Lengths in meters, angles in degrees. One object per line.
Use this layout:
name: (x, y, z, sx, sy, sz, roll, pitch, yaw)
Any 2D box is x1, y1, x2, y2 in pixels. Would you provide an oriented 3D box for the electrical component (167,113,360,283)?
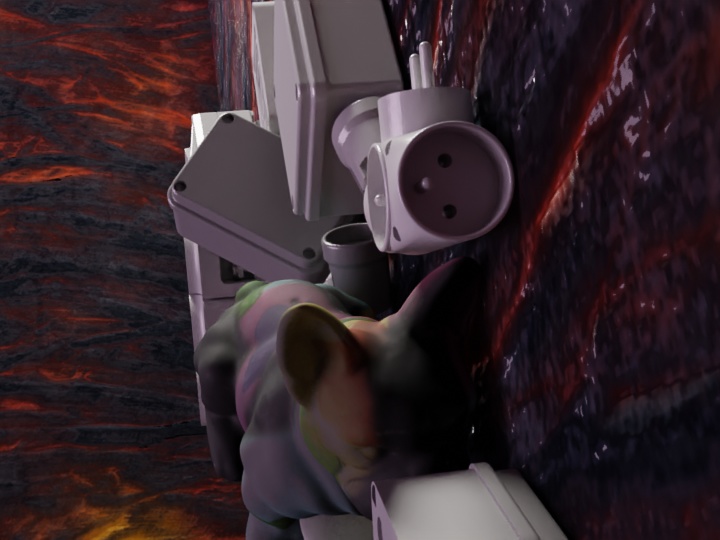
electrical component: (-0.061, -0.043, 0.709, 0.078, 0.113, 0.057, -59, -9, -23)

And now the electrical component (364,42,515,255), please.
electrical component: (0.026, -0.048, 0.420, 0.077, 0.044, 0.079, 161, 104, -81)

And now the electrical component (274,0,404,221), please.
electrical component: (-0.015, -0.103, 0.611, 0.108, 0.056, 0.108, 97, 165, -54)

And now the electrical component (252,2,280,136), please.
electrical component: (-0.043, -0.129, 0.769, 0.078, 0.057, 0.113, 102, 160, -63)

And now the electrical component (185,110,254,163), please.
electrical component: (-0.116, -0.084, 0.916, 0.096, 0.061, 0.061, -107, 16, -46)

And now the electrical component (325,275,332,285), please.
electrical component: (-0.016, 0.025, 0.740, 0.062, 0.048, 0.048, -92, 2, -54)

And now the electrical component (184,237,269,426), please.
electrical component: (-0.094, 0.038, 0.802, 0.089, 0.062, 0.150, -138, 43, -77)

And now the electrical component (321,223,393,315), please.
electrical component: (0.000, 0.000, 0.638, 0.040, 0.040, 0.046, -118, 18, -68)

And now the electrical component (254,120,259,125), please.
electrical component: (-0.068, -0.107, 0.965, 0.089, 0.050, 0.055, -152, 57, -79)

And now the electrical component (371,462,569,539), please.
electrical component: (0.041, 0.137, 0.397, 0.078, 0.057, 0.113, -125, 30, -72)

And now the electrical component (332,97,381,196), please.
electrical component: (0.011, -0.057, 0.535, 0.046, 0.040, 0.040, -113, 19, -44)
